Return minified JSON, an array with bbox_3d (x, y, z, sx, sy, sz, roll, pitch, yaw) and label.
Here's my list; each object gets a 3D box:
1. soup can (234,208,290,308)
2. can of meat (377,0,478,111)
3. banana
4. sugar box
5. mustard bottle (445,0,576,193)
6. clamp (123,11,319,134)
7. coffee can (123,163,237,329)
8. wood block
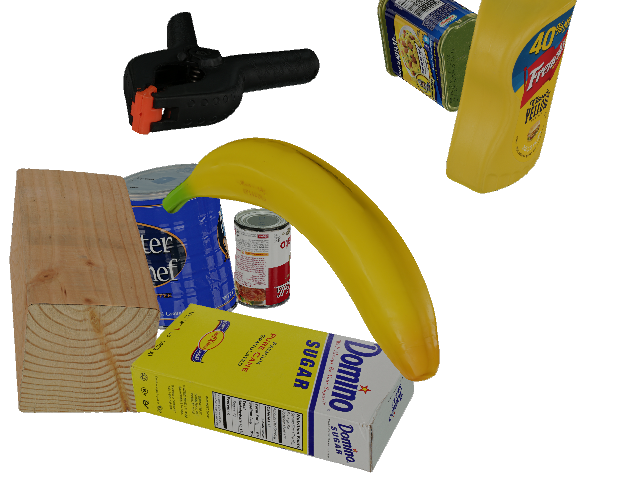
[{"bbox_3d":[-0.069,0.020,1.260,0.068,0.102,0.068,1,23,-1],"label":"soup can"},{"bbox_3d":[0.104,-0.178,0.973,0.057,0.102,0.084,-35,52,-17],"label":"can of meat"},{"bbox_3d":[-0.003,-0.005,0.552,0.198,0.070,0.037,33,24,35],"label":"banana"},{"bbox_3d":[-0.032,0.097,0.737,0.176,0.048,0.093,8,30,20],"label":"sugar box"},{"bbox_3d":[0.138,-0.131,0.747,0.058,0.192,0.096,31,47,27],"label":"mustard bottle"},{"bbox_3d":[-0.090,-0.119,0.738,0.120,0.039,0.171,19,28,24],"label":"clamp"},{"bbox_3d":[-0.144,0.004,1.065,0.103,0.140,0.103,-7,18,2],"label":"coffee can"},{"bbox_3d":[-0.186,0.032,0.815,0.090,0.091,0.206,3,28,-20],"label":"wood block"}]
